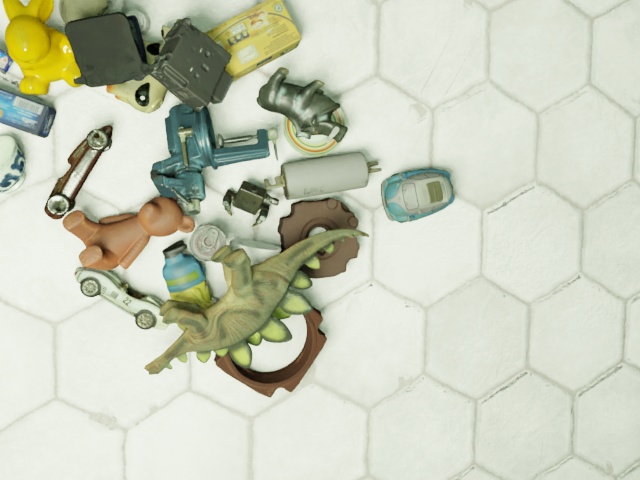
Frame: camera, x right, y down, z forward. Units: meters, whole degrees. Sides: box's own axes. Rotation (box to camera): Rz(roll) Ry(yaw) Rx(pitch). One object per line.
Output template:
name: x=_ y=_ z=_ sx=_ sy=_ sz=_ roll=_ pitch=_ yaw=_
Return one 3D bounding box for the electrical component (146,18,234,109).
electrical component: x=-0.220 y=-0.303 z=0.953 sx=0.134 sy=0.058 sz=0.115 roll=33 pitch=73 yaw=-41

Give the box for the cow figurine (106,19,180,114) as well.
cow figurine: x=-0.297 y=-0.328 z=1.014 sx=0.127 sy=0.085 sz=0.195 roll=28 pitch=85 yaw=-6

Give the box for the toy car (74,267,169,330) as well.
toy car: x=-0.376 y=0.108 z=1.030 sx=0.201 sy=0.073 sz=0.056 roll=35 pitch=90 yaw=-12

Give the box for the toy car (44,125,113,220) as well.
toy car: x=-0.446 y=-0.129 z=0.993 sx=0.053 sy=0.089 sz=0.202 roll=30 pitch=89 yaw=-15

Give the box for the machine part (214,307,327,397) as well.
machine part: x=-0.103 y=0.196 z=1.084 sx=0.201 sy=0.087 sz=0.201 roll=35 pitch=87 yaw=-10

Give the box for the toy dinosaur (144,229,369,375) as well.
toy dinosaur: x=-0.122 y=0.100 z=0.978 sx=0.471 sy=0.105 sz=0.198 roll=-40 pitch=113 yaw=-1

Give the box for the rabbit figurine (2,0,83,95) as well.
rabbit figurine: x=-0.485 y=-0.341 z=0.931 sx=0.122 sy=0.173 sz=0.162 roll=-6 pitch=99 yaw=-7

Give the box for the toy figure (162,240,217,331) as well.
toy figure: x=-0.260 y=0.095 z=1.050 sx=0.089 sy=0.082 sz=0.180 roll=-19 pitch=105 yaw=9

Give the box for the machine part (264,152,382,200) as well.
machine part: x=0.008 y=-0.130 z=1.090 sx=0.243 sy=0.079 sz=0.079 roll=-10 pitch=96 yaw=-12

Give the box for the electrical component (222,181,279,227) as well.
electrical component: x=-0.142 y=-0.072 z=1.070 sx=0.102 sy=0.078 sz=0.045 roll=26 pitch=52 yaw=-17

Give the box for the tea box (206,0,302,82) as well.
tea box: x=-0.133 y=-0.389 z=1.050 sx=0.170 sy=0.068 sz=0.098 roll=-29 pitch=99 yaw=-9

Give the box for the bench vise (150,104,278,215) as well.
bench vise: x=-0.194 y=-0.161 z=1.007 sx=0.241 sy=0.128 sz=0.224 roll=-10 pitch=62 yaw=-4

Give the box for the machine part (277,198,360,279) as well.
machine part: x=-0.002 y=-0.003 z=1.107 sx=0.179 sy=0.056 sz=0.179 roll=-1 pitch=95 yaw=-10

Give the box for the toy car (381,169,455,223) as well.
toy car: x=0.216 y=-0.094 z=1.122 sx=0.162 sy=0.103 sz=0.109 roll=-11 pitch=97 yaw=-9

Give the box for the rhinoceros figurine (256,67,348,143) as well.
rhinoceros figurine: x=-0.030 y=-0.258 z=1.055 sx=0.190 sy=0.073 sz=0.112 roll=25 pitch=86 yaw=-10

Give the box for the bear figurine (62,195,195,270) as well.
bear figurine: x=-0.347 y=-0.025 z=1.002 sx=0.196 sy=0.132 sz=0.120 roll=-30 pitch=71 yaw=-2

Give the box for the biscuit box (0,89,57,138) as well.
biscuit box: x=-0.592 y=-0.247 z=0.970 sx=0.203 sy=0.063 sz=0.059 roll=20 pitch=89 yaw=-12

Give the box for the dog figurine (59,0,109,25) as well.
dog figurine: x=-0.409 y=-0.438 z=0.930 sx=0.121 sy=0.191 sz=0.172 roll=6 pitch=94 yaw=-12

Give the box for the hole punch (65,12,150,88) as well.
hole punch: x=-0.366 y=-0.333 z=0.941 sx=0.142 sy=0.092 sz=0.115 roll=-12 pitch=116 yaw=-4
